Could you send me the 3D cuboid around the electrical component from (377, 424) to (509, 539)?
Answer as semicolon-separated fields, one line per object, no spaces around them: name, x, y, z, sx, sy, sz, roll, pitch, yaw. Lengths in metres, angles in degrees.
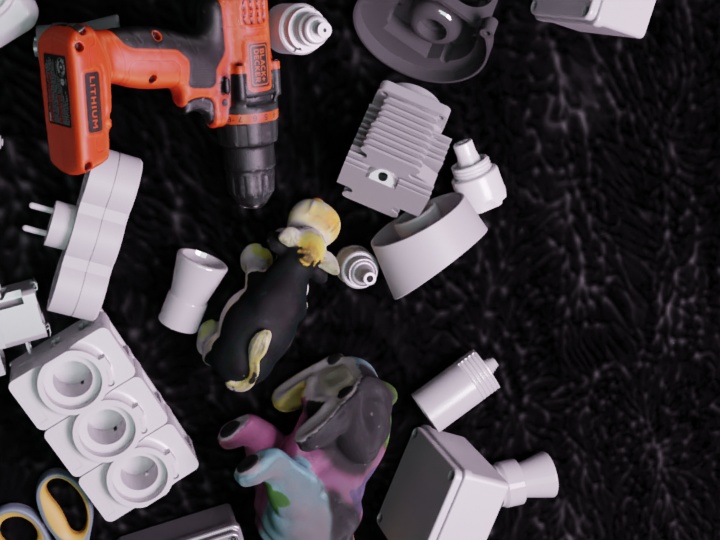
electrical component;0.073;0.213;0.977;0.056;0.109;0.108;18;99;-22

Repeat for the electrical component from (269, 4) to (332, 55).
electrical component;-0.046;-0.191;0.852;0.040;0.078;0.040;-8;106;-29

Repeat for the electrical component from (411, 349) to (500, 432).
electrical component;0.092;0.108;0.988;0.081;0.043;0.043;-36;111;-4

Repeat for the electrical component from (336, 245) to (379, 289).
electrical component;0.000;0.000;0.922;0.035;0.061;0.035;-4;105;-15

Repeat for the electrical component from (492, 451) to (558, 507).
electrical component;0.156;0.201;1.032;0.055;0.045;0.045;-10;107;-13

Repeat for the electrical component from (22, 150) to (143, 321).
electrical component;-0.228;-0.033;0.853;0.074;0.052;0.138;16;100;-19

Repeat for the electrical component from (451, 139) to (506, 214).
electrical component;0.100;-0.083;0.939;0.043;0.043;0.062;-26;108;-8

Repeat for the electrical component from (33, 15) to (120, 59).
electrical component;-0.216;-0.172;0.825;0.065;0.044;0.044;-6;106;-10

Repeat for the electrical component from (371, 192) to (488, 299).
electrical component;0.060;-0.021;0.917;0.099;0.099;0.064;-31;104;-6

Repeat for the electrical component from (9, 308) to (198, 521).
electrical component;-0.212;0.122;0.895;0.089;0.062;0.150;-32;111;-6

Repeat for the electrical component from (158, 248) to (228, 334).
electrical component;-0.142;0.020;0.899;0.044;0.044;0.065;19;103;-20

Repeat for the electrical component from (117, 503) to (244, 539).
electrical component;-0.151;0.279;0.958;0.109;0.056;0.108;-16;108;-11

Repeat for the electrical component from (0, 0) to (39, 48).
electrical component;-0.280;-0.211;0.786;0.054;0.059;0.095;-33;111;-5

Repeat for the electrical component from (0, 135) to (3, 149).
electrical component;-0.321;-0.100;0.810;0.100;0.048;0.099;2;104;-16

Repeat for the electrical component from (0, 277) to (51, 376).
electrical component;-0.285;0.038;0.862;0.064;0.042;0.081;-17;109;-15

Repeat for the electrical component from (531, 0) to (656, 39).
electrical component;0.201;-0.252;0.887;0.056;0.109;0.108;12;101;-21
